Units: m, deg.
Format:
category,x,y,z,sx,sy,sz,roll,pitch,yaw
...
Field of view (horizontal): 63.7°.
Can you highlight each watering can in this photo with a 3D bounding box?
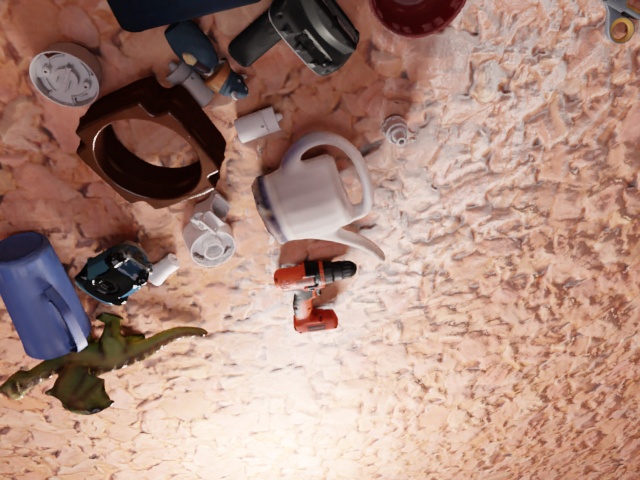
category,x,y,z,sx,sy,sz,roll,pitch,yaw
watering can,0.003,-0.050,0.996,0.224,0.106,0.340,-17,128,6

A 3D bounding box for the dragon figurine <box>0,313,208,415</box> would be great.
category,x,y,z,sx,sy,sz,roll,pitch,yaw
dragon figurine,-0.455,0.272,1.089,0.410,0.248,0.119,-3,124,-5
